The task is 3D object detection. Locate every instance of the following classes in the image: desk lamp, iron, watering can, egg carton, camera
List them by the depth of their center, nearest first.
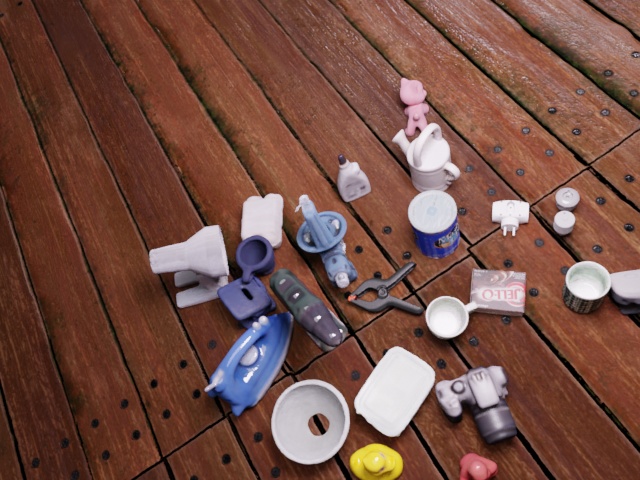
[{"bbox_3d":[0.309,0.325,1.107,0.143,0.101,0.136,-21,61,6],"label":"camera"},{"bbox_3d":[-0.155,0.247,1.257,0.118,0.142,0.258,27,75,26],"label":"iron"},{"bbox_3d":[0.244,-0.196,1.324,0.172,0.194,0.101,12,69,21],"label":"watering can"},{"bbox_3d":[-0.289,0.064,1.342,0.203,0.214,0.118,-18,61,8],"label":"desk lamp"},{"bbox_3d":[-0.143,-0.045,1.435,0.107,0.069,0.150,-7,63,13],"label":"egg carton"}]

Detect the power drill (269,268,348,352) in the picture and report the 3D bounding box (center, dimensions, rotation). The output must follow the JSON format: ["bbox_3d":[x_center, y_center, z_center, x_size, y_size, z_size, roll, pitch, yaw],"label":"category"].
[{"bbox_3d":[-0.011,0.163,1.216,0.076,0.209,0.229,-43,61,-6],"label":"power drill"}]

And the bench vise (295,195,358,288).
[{"bbox_3d":[0.021,-0.003,1.281,0.121,0.220,0.207,-41,61,-5],"label":"bench vise"}]

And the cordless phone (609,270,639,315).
[{"bbox_3d":[0.637,0.070,1.086,0.147,0.185,0.094,-10,63,12],"label":"cordless phone"}]

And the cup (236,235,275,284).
[{"bbox_3d":[-0.148,0.059,1.372,0.091,0.095,0.118,8,68,20],"label":"cup"}]

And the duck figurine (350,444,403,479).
[{"bbox_3d":[0.106,0.437,1.121,0.104,0.086,0.077,-3,64,15],"label":"duck figurine"}]

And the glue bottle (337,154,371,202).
[{"bbox_3d":[0.070,-0.155,1.366,0.078,0.173,0.037,-23,61,5],"label":"glue bottle"}]

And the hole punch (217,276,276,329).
[{"bbox_3d":[-0.173,0.136,1.344,0.101,0.091,0.108,-41,61,-5],"label":"hole punch"}]

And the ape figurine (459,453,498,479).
[{"bbox_3d":[0.292,0.433,1.065,0.077,0.092,0.076,-22,61,5],"label":"ape figurine"}]

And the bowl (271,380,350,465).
[{"bbox_3d":[-0.012,0.381,1.189,0.167,0.075,0.167,-6,63,13],"label":"bowl"}]

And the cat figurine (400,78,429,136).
[{"bbox_3d":[0.237,-0.345,1.441,0.067,0.118,0.128,-8,63,13],"label":"cat figurine"}]
